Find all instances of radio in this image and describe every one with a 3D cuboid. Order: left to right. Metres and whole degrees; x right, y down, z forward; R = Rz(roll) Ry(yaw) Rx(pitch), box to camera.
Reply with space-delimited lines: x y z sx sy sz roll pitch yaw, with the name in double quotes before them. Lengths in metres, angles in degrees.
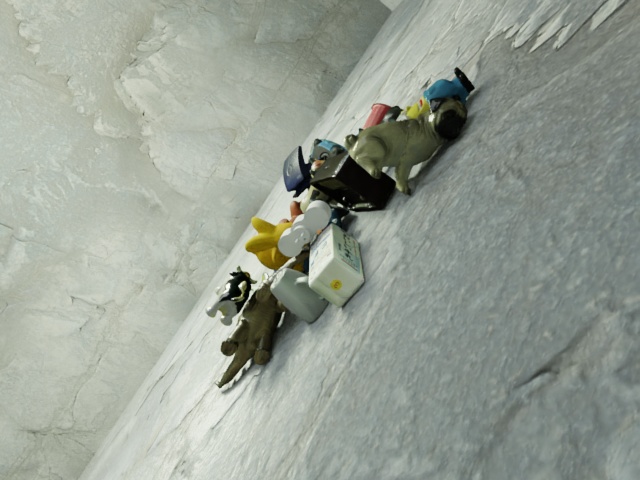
"radio" 0.069 -0.124 1.189 0.073 0.131 0.230 -58 13 -4

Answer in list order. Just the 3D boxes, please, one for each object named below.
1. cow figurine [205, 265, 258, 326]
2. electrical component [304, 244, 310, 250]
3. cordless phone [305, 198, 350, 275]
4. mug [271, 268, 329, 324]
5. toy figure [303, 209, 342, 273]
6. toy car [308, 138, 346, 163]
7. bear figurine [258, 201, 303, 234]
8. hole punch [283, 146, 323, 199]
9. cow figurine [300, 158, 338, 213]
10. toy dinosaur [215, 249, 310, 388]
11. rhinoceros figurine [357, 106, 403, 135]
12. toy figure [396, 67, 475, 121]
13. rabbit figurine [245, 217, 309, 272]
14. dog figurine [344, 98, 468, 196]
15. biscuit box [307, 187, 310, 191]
"cow figurine" -0.186 0.107 1.193 0.098 0.068 0.167 -48 13 26
"electrical component" -0.034 -0.003 1.468 0.078 0.045 0.102 -29 8 -17
"cordless phone" -0.003 -0.004 1.304 0.147 0.089 0.184 -137 64 -77
"mug" -0.038 0.102 1.057 0.109 0.107 0.081 -38 22 58
"toy figure" 0.010 0.004 1.199 0.057 0.064 0.154 8 -69 -57
"toy car" 0.043 -0.251 1.669 0.162 0.103 0.109 36 120 38
"bear figurine" -0.078 -0.063 1.606 0.120 0.131 0.196 -9 47 40
"hole punch" -0.063 -0.205 1.610 0.142 0.092 0.116 -33 32 51
"cow figurine" 0.009 -0.134 1.381 0.085 0.127 0.194 -93 26 -44
"toy dinosaur" -0.146 0.199 1.233 0.471 0.105 0.198 -56 6 18
"rhinoceros figurine" 0.138 -0.228 1.258 0.190 0.112 0.073 -45 15 5
"toy figure" 0.228 -0.254 1.071 0.180 0.089 0.082 -39 4 25
"rabbit figurine" -0.088 -0.002 1.245 0.173 0.162 0.122 -26 47 62
"dog figurine" 0.159 -0.206 1.005 0.190 0.172 0.121 -57 21 23
"biscuit box" 0.032 -0.165 1.549 0.063 0.059 0.203 -21 -4 -28
